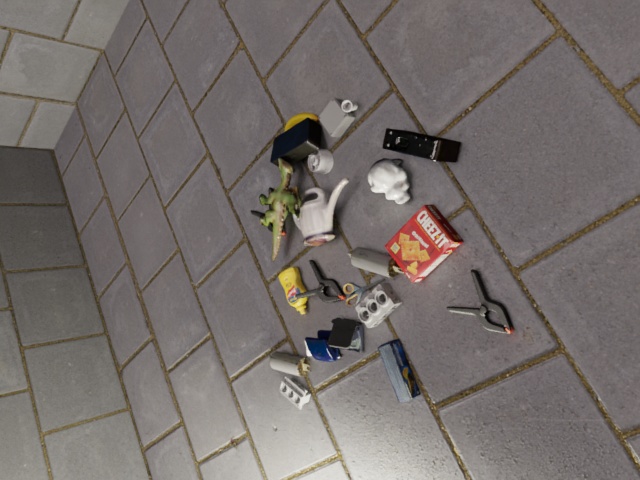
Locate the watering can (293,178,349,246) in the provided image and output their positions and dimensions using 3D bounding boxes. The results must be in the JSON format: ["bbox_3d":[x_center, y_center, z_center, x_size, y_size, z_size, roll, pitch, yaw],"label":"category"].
[{"bbox_3d":[0.006,-0.099,1.972,0.344,0.104,0.226,-20,77,49],"label":"watering can"}]

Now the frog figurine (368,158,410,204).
[{"bbox_3d":[0.237,-0.195,1.766,0.136,0.121,0.162,-22,65,21],"label":"frog figurine"}]

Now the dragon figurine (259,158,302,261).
[{"bbox_3d":[-0.146,-0.120,2.059,0.241,0.122,0.411,-10,83,63],"label":"dragon figurine"}]
